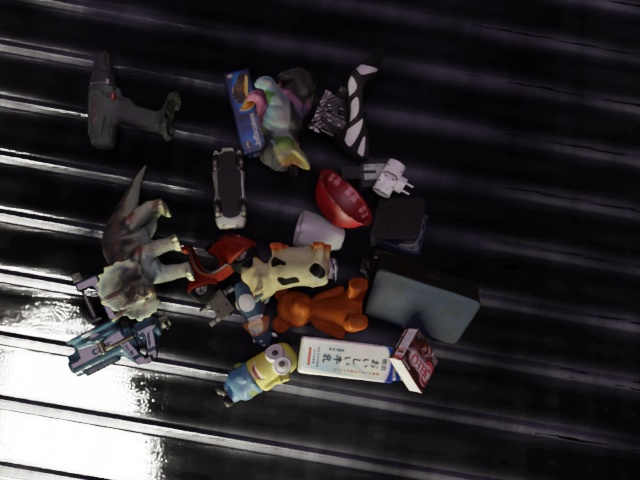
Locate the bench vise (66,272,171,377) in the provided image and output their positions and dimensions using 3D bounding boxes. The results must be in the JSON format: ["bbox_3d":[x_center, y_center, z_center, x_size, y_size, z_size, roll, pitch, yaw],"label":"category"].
[{"bbox_3d":[-0.447,0.169,1.145,0.224,0.129,0.240,-27,88,-9],"label":"bench vise"}]

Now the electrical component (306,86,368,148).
[{"bbox_3d":[0.044,-0.289,1.262,0.115,0.058,0.134,25,82,-1],"label":"electrical component"}]

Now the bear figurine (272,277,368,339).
[{"bbox_3d":[-0.003,0.144,1.163,0.196,0.132,0.120,8,66,-7],"label":"bear figurine"}]

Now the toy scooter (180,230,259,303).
[{"bbox_3d":[-0.235,0.039,1.194,0.184,0.075,0.135,-39,73,-10],"label":"toy scooter"}]

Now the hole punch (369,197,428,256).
[{"bbox_3d":[0.183,-0.031,1.216,0.116,0.092,0.142,6,68,26],"label":"hole punch"}]

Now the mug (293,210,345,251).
[{"bbox_3d":[-0.002,-0.004,1.210,0.107,0.081,0.109,13,105,-8],"label":"mug"}]

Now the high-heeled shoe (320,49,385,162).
[{"bbox_3d":[0.110,-0.299,1.200,0.145,0.086,0.248,38,86,-1],"label":"high-heeled shoe"}]

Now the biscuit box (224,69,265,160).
[{"bbox_3d":[-0.170,-0.290,1.251,0.063,0.059,0.202,-14,83,-4],"label":"biscuit box"}]

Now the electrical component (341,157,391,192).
[{"bbox_3d":[0.108,-0.151,1.248,0.119,0.047,0.074,-6,82,-3],"label":"electrical component"}]

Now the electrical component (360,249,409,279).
[{"bbox_3d":[0.141,0.062,1.211,0.102,0.078,0.045,17,57,-6],"label":"electrical component"}]

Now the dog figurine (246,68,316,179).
[{"bbox_3d":[-0.065,-0.252,1.193,0.191,0.108,0.219,-25,93,-30],"label":"dog figurine"}]

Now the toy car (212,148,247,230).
[{"bbox_3d":[-0.205,-0.118,1.217,0.073,0.056,0.202,-3,69,-9],"label":"toy car"}]

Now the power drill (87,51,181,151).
[{"bbox_3d":[-0.432,-0.316,1.235,0.207,0.086,0.232,8,83,-5],"label":"power drill"}]

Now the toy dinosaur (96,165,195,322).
[{"bbox_3d":[-0.394,0.011,1.133,0.192,0.131,0.405,-23,51,-13],"label":"toy dinosaur"}]

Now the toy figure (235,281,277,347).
[{"bbox_3d":[-0.147,0.164,1.188,0.064,0.058,0.154,-25,82,38],"label":"toy figure"}]

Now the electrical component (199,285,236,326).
[{"bbox_3d":[-0.221,0.145,1.203,0.094,0.021,0.063,-39,85,-8],"label":"electrical component"}]

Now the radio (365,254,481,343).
[{"bbox_3d":[0.217,0.129,1.171,0.230,0.073,0.131,19,120,1],"label":"radio"}]

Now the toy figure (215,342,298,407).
[{"bbox_3d":[-0.134,0.285,1.159,0.180,0.089,0.082,-34,99,2],"label":"toy figure"}]

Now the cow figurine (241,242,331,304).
[{"bbox_3d":[-0.074,0.069,1.142,0.195,0.085,0.127,-3,79,14],"label":"cow figurine"}]
